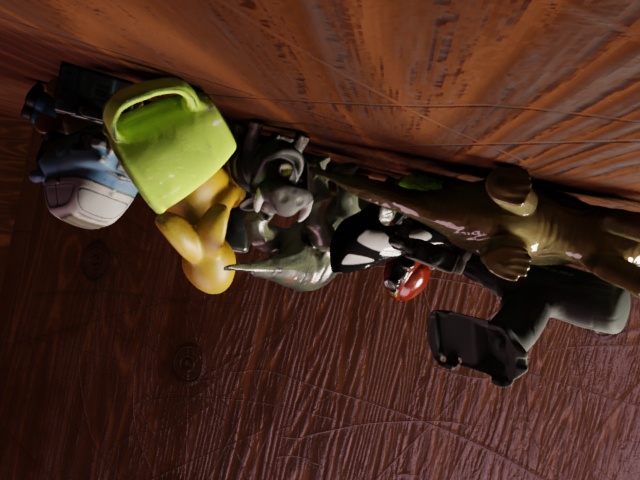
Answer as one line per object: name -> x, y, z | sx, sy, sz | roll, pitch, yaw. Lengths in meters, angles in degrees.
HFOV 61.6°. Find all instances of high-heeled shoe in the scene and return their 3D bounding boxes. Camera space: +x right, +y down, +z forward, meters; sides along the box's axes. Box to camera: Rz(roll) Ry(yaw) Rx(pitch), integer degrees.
high-heeled shoe -> 0.129, 0.022, 0.751 | 0.248, 0.145, 0.086 | 30, 176, -27

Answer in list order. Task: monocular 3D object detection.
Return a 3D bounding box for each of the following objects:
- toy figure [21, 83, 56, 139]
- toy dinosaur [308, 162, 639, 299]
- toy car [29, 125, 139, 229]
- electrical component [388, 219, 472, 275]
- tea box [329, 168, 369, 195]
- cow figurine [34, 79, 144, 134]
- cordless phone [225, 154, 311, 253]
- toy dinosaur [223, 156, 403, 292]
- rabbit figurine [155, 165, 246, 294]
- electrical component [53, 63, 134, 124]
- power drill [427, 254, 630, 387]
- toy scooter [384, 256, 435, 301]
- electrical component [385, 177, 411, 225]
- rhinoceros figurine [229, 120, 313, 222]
toy figure -> -0.326, -0.154, 0.764 | 0.180, 0.089, 0.082 | 21, 138, -21
toy dinosaur -> 0.204, -0.021, 0.598 | 0.472, 0.105, 0.198 | 18, -172, 5
toy car -> -0.255, -0.063, 0.609 | 0.162, 0.103, 0.109 | 3, 167, 42
electrical component -> 0.134, 0.009, 0.656 | 0.102, 0.045, 0.078 | 22, 179, 5
tea box -> 0.042, -0.081, 1.022 | 0.098, 0.068, 0.170 | 13, -158, 2
cow figurine -> -0.240, -0.138, 0.694 | 0.195, 0.085, 0.127 | 11, 178, 0
cordless phone -> -0.088, -0.061, 0.900 | 0.147, 0.184, 0.089 | 13, 166, -10
toy dinosaur -> 0.000, 0.001, 0.793 | 0.131, 0.192, 0.405 | 5, -147, 37
rabbit figurine -> -0.145, -0.017, 0.685 | 0.122, 0.173, 0.162 | -10, 176, -10
electrical component -> -0.224, -0.140, 0.533 | 0.075, 0.047, 0.119 | 11, -176, -24
power drill -> 0.217, 0.080, 0.634 | 0.207, 0.085, 0.232 | -19, -159, -39
toy scooter -> 0.155, 0.021, 0.875 | 0.075, 0.183, 0.135 | 33, -169, 21
electrical component -> 0.158, -0.057, 0.994 | 0.115, 0.058, 0.134 | 49, -159, 25
rhinoceros figurine -> -0.064, -0.079, 0.631 | 0.073, 0.112, 0.190 | 14, -169, -27
